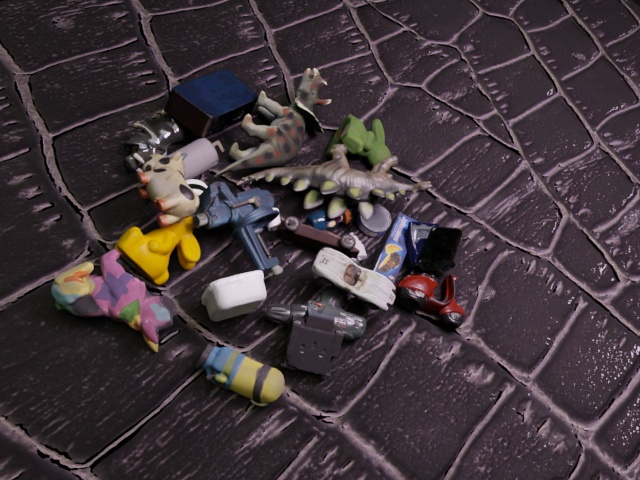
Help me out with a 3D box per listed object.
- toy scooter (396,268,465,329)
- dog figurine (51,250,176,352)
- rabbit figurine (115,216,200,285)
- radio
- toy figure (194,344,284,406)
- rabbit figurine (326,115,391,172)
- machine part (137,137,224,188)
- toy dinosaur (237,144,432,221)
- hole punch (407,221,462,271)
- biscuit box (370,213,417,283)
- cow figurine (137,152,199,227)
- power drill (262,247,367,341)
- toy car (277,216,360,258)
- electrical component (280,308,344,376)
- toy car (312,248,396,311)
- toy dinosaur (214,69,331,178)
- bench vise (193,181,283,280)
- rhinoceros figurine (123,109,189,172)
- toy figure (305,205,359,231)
[{"bbox_3d":[0.276,0.124,1.305,0.184,0.075,0.135,27,58,-5],"label":"toy scooter"},{"bbox_3d":[-0.403,0.139,1.078,0.191,0.108,0.219,-30,76,-29],"label":"dog figurine"},{"bbox_3d":[-0.332,0.001,1.159,0.162,0.122,0.173,37,64,-6],"label":"rabbit figurine"},{"bbox_3d":[-0.269,-0.350,1.372,0.131,0.073,0.229,39,40,5],"label":"radio"},{"bbox_3d":[-0.160,0.271,1.083,0.180,0.089,0.082,29,65,-2],"label":"toy figure"},{"bbox_3d":[0.121,-0.251,1.467,0.170,0.121,0.159,32,49,-19],"label":"rabbit figurine"},{"bbox_3d":[-0.332,-0.177,1.290,0.243,0.079,0.079,-38,77,-29],"label":"machine part"},{"bbox_3d":[0.040,-0.145,1.332,0.472,0.104,0.199,6,41,7],"label":"toy dinosaur"},{"bbox_3d":[0.271,0.012,1.319,0.142,0.115,0.092,4,16,-38],"label":"hole punch"},{"bbox_3d":[0.181,0.027,1.337,0.059,0.062,0.203,28,58,-1],"label":"biscuit box"},{"bbox_3d":[-0.323,-0.122,1.155,0.127,0.085,0.195,-17,50,-32],"label":"cow figurine"},{"bbox_3d":[0.005,0.121,1.223,0.232,0.086,0.207,21,54,-6],"label":"power drill"},{"bbox_3d":[-0.003,-0.004,1.276,0.202,0.089,0.053,17,59,0],"label":"toy car"},{"bbox_3d":[-0.015,0.213,1.135,0.115,0.134,0.058,12,14,-10],"label":"electrical component"},{"bbox_3d":[0.077,0.088,1.192,0.202,0.056,0.073,28,61,-5],"label":"toy car"},{"bbox_3d":[-0.106,-0.267,1.393,0.192,0.131,0.405,25,64,-1],"label":"toy dinosaur"},{"bbox_3d":[-0.164,-0.022,1.199,0.223,0.129,0.240,-20,79,-58],"label":"bench vise"},{"bbox_3d":[-0.406,-0.236,1.310,0.112,0.073,0.190,45,57,-2],"label":"rhinoceros figurine"},{"bbox_3d":[0.037,-0.060,1.346,0.154,0.057,0.064,-19,64,-26],"label":"toy figure"}]
